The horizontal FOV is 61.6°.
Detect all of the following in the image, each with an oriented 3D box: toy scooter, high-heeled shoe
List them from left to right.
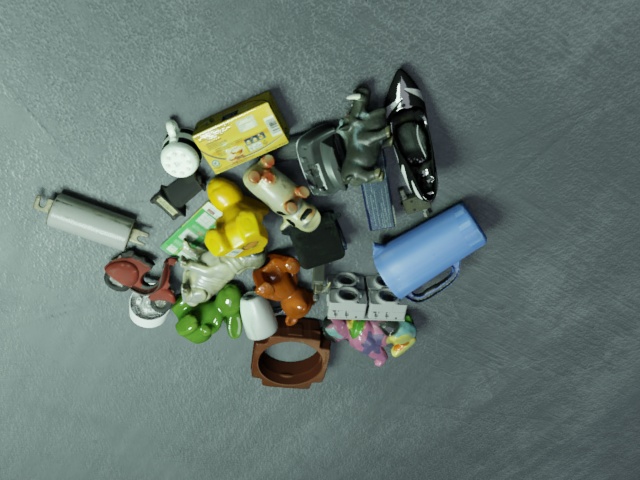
[{"bbox_3d":[-0.407,0.078,1.263,0.184,0.075,0.135,30,104,-8],"label":"toy scooter"},{"bbox_3d":[0.182,-0.195,1.049,0.086,0.145,0.248,-16,127,8],"label":"high-heeled shoe"}]

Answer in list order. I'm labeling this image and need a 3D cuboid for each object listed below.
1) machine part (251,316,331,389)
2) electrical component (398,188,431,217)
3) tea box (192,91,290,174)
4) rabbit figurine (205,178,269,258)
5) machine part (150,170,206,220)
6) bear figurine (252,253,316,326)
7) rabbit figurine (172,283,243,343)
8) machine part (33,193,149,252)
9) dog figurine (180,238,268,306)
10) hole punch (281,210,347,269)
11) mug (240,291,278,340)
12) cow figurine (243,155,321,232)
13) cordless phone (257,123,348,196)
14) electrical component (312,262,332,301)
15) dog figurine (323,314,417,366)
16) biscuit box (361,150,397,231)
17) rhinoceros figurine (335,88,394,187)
[{"bbox_3d":[-0.080,0.300,1.437,0.201,0.087,0.201,6,124,-7],"label":"machine part"},{"bbox_3d":[0.214,-0.084,1.207,0.063,0.021,0.093,-20,125,12],"label":"electrical component"},{"bbox_3d":[-0.155,-0.212,1.069,0.170,0.068,0.098,-19,124,12],"label":"tea box"},{"bbox_3d":[-0.174,-0.058,1.143,0.122,0.173,0.162,-37,164,23],"label":"rabbit figurine"},{"bbox_3d":[-0.300,-0.099,1.163,0.139,0.039,0.084,-34,112,27],"label":"machine part"},{"bbox_3d":[-0.074,0.127,1.285,0.120,0.132,0.195,-41,116,-12],"label":"bear figurine"},{"bbox_3d":[-0.254,0.183,1.329,0.170,0.121,0.159,-34,125,4],"label":"rabbit figurine"},{"bbox_3d":[-0.499,-0.037,1.176,0.243,0.079,0.079,20,123,-18],"label":"machine part"},{"bbox_3d":[-0.219,0.077,1.234,0.191,0.121,0.172,1,132,-10],"label":"dog figurine"},{"bbox_3d":[-0.003,-0.004,1.229,0.142,0.092,0.115,-17,93,12],"label":"hole punch"},{"bbox_3d":[-0.150,0.174,1.328,0.081,0.109,0.107,-2,118,26],"label":"mug"},{"bbox_3d":[-0.079,-0.085,1.125,0.195,0.127,0.085,40,73,-19],"label":"cow figurine"},{"bbox_3d":[-0.036,-0.155,1.123,0.184,0.089,0.146,-8,128,17],"label":"cordless phone"},{"bbox_3d":[0.005,0.088,1.283,0.045,0.102,0.078,4,150,-1],"label":"electrical component"},{"bbox_3d":[0.116,0.216,1.373,0.219,0.108,0.191,39,116,-24],"label":"dog figurine"},{"bbox_3d":[0.119,-0.119,1.154,0.063,0.059,0.202,-10,126,6],"label":"biscuit box"},{"bbox_3d":[0.085,-0.198,1.045,0.112,0.073,0.190,7,92,17],"label":"rhinoceros figurine"}]
